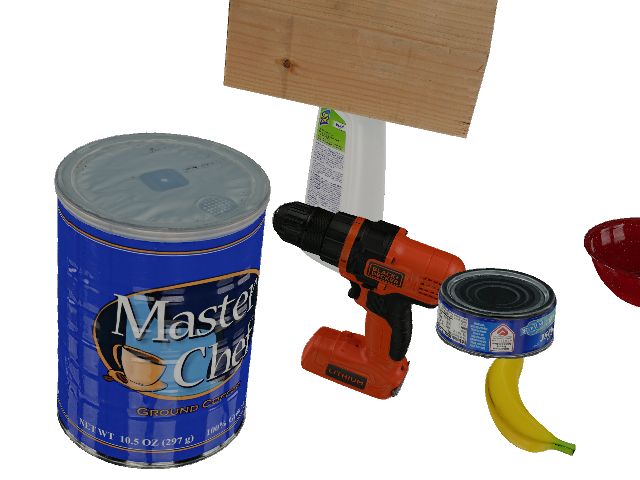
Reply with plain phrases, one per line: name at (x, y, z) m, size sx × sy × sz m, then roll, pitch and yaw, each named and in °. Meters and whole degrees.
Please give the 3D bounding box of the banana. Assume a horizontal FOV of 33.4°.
banana at (0.217, 0.179, 1.185) m, size 0.069 × 0.037 × 0.198 m, roll 11°, pitch 25°, yaw -14°

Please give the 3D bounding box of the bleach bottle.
bleach bottle at (0.034, -0.096, 1.158) m, size 0.067 × 0.251 × 0.103 m, roll -9°, pitch 25°, yaw -37°

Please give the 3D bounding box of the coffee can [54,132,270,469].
coffee can at (-0.083, 0.029, 0.545) m, size 0.102 × 0.140 × 0.103 m, roll 6°, pitch 30°, yaw -3°

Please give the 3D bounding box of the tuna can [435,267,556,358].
tuna can at (0.128, 0.051, 0.775) m, size 0.086 × 0.034 × 0.086 m, roll 0°, pitch 22°, yaw 0°

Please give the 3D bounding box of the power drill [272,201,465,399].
power drill at (0.032, 0.058, 1.019) m, size 0.184 × 0.188 × 0.057 m, roll 21°, pitch 44°, yaw 11°

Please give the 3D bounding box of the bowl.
bowl at (0.366, 0.031, 1.160) m, size 0.162 × 0.055 × 0.162 m, roll 0°, pitch 26°, yaw 0°

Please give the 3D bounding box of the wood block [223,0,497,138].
wood block at (0.033, -0.164, 0.880) m, size 0.206 × 0.090 × 0.091 m, roll 13°, pitch -44°, yaw 3°
